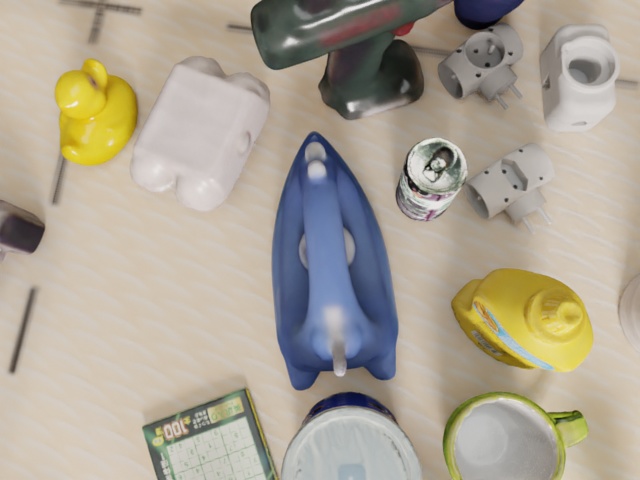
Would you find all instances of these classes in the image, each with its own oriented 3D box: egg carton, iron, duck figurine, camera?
[{"bbox_3d":[-0.118,-0.107,0.574,0.107,0.069,0.150,21,81,6],"label":"egg carton"},{"bbox_3d":[0.005,0.002,0.513,0.118,0.141,0.258,-8,79,1],"label":"iron"},{"bbox_3d":[-0.235,-0.131,0.574,0.077,0.086,0.105,20,81,6],"label":"duck figurine"},{"bbox_3d":[-0.368,0.009,0.546,0.143,0.101,0.137,19,81,5],"label":"camera"}]

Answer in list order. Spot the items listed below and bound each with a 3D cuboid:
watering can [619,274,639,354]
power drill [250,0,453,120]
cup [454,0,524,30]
[{"bbox_3d":[0.338,0.065,0.463,0.101,0.194,0.173,-8,79,1],"label":"watering can"},{"bbox_3d":[0.058,-0.191,0.512,0.229,0.208,0.075,-18,79,-1],"label":"power drill"},{"bbox_3d":[0.182,-0.254,0.577,0.117,0.095,0.092,18,81,5],"label":"cup"}]
